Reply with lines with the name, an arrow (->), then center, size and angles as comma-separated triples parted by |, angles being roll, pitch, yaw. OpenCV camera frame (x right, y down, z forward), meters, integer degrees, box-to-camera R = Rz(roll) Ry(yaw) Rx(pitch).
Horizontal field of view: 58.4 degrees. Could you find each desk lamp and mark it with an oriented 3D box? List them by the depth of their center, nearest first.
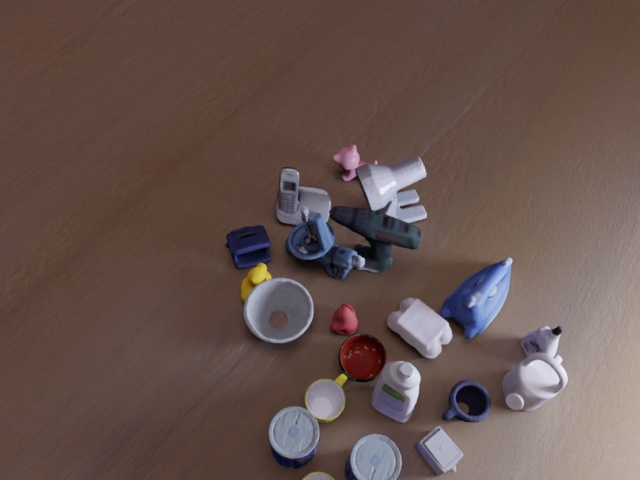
desk lamp -> 0.188, -0.129, 1.498 | 0.203, 0.213, 0.118 | -15, 62, -11

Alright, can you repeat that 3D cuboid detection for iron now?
iron -> 0.413, 0.114, 1.413 | 0.118, 0.141, 0.259 | 38, 65, 17

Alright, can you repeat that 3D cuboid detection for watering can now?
watering can -> 0.480, 0.315, 1.272 | 0.100, 0.194, 0.173 | 26, 62, 12

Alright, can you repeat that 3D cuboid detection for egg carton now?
egg carton -> 0.242, 0.212, 1.388 | 0.150, 0.069, 0.107 | 38, 65, 17

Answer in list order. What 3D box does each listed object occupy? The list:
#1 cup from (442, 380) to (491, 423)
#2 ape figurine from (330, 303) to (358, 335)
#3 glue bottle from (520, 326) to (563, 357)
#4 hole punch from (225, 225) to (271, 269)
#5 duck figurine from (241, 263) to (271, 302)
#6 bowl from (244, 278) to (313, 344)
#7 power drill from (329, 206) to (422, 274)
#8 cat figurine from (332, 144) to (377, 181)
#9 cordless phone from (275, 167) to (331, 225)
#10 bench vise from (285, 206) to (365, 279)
cup -> 0.316, 0.378, 1.283 | 0.118, 0.095, 0.091 | -27, 65, -17
ape figurine -> 0.057, 0.187, 1.379 | 0.078, 0.092, 0.076 | -38, 69, -21
glue bottle -> 0.524, 0.235, 1.332 | 0.037, 0.173, 0.078 | -25, 64, -16
hole punch -> -0.186, 0.007, 1.468 | 0.109, 0.091, 0.101 | -15, 62, -12
duck figurine -> -0.159, 0.105, 1.417 | 0.077, 0.086, 0.105 | 20, 61, 8
bowl -> -0.099, 0.180, 1.384 | 0.167, 0.075, 0.167 | 2, 60, -2
power drill -> 0.130, -0.001, 1.424 | 0.229, 0.208, 0.075 | 9, 60, 2
cat figurine -> 0.099, -0.216, 1.597 | 0.127, 0.118, 0.067 | 14, 60, 5
cordless phone -> -0.043, -0.118, 1.494 | 0.147, 0.185, 0.094 | 3, 60, -1
bench vise -> 0.015, -0.005, 1.413 | 0.207, 0.220, 0.121 | 8, 60, 1
